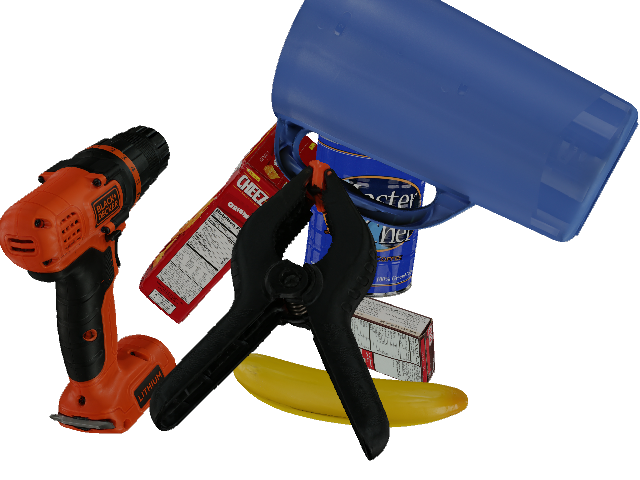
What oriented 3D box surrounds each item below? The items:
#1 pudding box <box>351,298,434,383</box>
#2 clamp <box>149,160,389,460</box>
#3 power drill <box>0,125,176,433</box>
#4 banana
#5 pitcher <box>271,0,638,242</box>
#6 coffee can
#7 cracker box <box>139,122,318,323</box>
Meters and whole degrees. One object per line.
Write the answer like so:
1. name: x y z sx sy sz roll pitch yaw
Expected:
1. pudding box: 0.077 0.115 1.249 0.114 0.090 0.039 16 47 25
2. clamp: -0.005 0.036 0.559 0.120 0.171 0.039 16 -28 10
3. power drill: -0.149 0.026 0.756 0.057 0.188 0.184 3 25 21
4. banana: 0.012 0.113 0.824 0.198 0.037 0.069 11 28 16
5. pitcher: 0.091 -0.088 0.769 0.243 0.149 0.144 29 50 12
6. coffee can: 0.042 -0.032 0.968 0.103 0.140 0.103 6 18 -2
7. cracker box: -0.103 -0.026 1.222 0.072 0.214 0.164 40 27 -7
